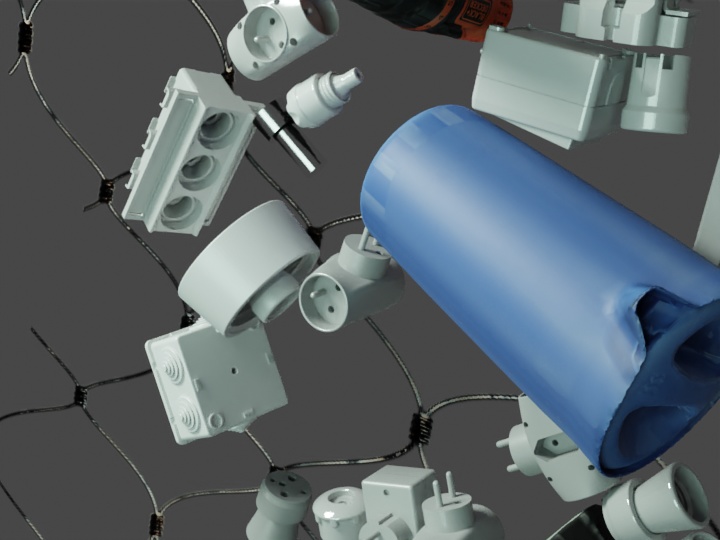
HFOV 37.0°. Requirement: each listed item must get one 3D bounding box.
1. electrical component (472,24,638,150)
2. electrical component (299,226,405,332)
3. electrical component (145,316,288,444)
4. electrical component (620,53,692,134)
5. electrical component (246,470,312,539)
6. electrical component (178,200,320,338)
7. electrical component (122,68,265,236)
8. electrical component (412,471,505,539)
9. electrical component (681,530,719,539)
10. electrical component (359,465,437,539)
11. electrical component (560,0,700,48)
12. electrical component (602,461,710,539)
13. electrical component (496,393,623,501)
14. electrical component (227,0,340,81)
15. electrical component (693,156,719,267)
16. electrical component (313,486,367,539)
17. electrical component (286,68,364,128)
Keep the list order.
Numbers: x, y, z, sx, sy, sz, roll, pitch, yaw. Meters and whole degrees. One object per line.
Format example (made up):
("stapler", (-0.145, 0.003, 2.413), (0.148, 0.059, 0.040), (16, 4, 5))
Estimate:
("electrical component", (0.117, -0.118, 0.683), (0.096, 0.062, 0.061), (23, 114, 29))
("electrical component", (0.000, 0.000, 0.784), (0.044, 0.077, 0.079), (31, 118, 25))
("electrical component", (-0.114, 0.084, 0.872), (0.048, 0.100, 0.099), (-17, 92, 49))
("electrical component", (0.182, -0.107, 0.655), (0.040, 0.040, 0.046), (11, 102, 32))
("electrical component", (-0.067, 0.203, 0.902), (0.045, 0.045, 0.055), (31, 117, 25))
("electrical component", (-0.078, 0.006, 0.825), (0.060, 0.108, 0.108), (46, 123, 10))
("electrical component", (-0.138, -0.095, 0.864), (0.063, 0.079, 0.121), (56, 128, 37))
("electrical component", (0.067, 0.188, 0.785), (0.043, 0.077, 0.079), (-5, 98, 36))
("electrical component", (0.217, 0.199, 0.708), (0.040, 0.040, 0.046), (50, 130, 14))
("electrical component", (0.025, 0.202, 0.818), (0.047, 0.076, 0.083), (-2, 101, 35))
("electrical component", (0.163, -0.167, 0.642), (0.078, 0.058, 0.057), (17, 114, 31))
("electrical component", (0.195, 0.156, 0.708), (0.055, 0.045, 0.045), (-33, 82, 36))
("electrical component", (0.130, 0.120, 0.745), (0.079, 0.043, 0.077), (-26, 86, 36))
("electrical component", (-0.064, -0.193, 0.801), (0.077, 0.044, 0.079), (-23, 88, 37))
("electrical component", (0.244, -0.034, 0.617), (0.076, 0.047, 0.083), (26, 115, 38))
("electrical component", (-0.011, 0.209, 0.866), (0.048, 0.048, 0.062), (4, 111, 34))
("electrical component", (-0.024, -0.130, 0.795), (0.061, 0.035, 0.035), (-25, 87, 34))
